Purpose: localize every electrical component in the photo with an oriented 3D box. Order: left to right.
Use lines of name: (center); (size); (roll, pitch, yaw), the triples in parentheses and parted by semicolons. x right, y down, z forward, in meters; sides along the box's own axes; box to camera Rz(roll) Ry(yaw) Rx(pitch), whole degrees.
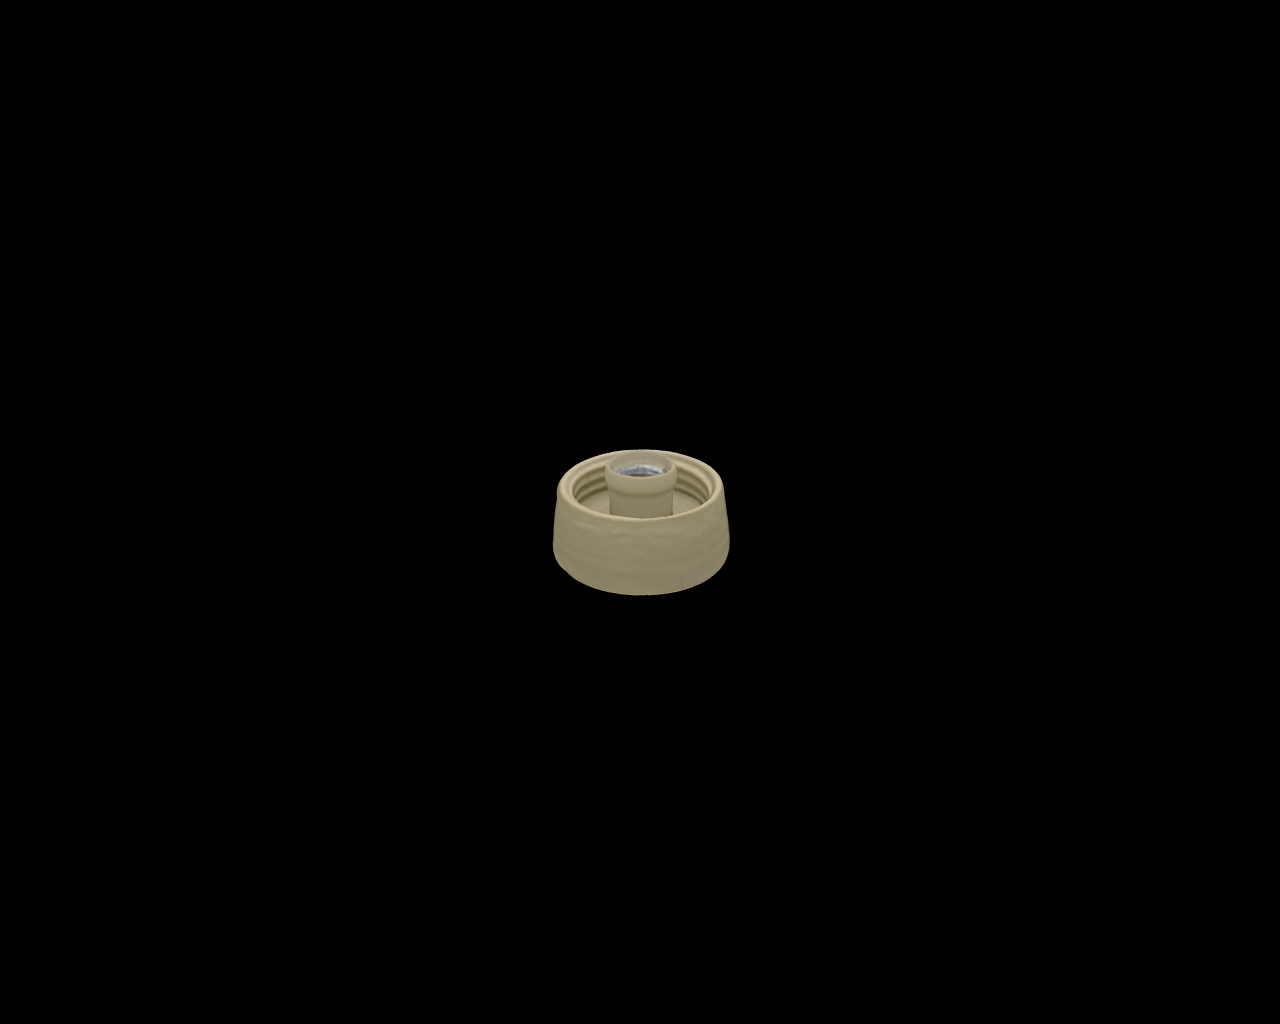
electrical component: (0.001, -0.003, 0.650); (0.108, 0.060, 0.108); (0, 28, 0)
